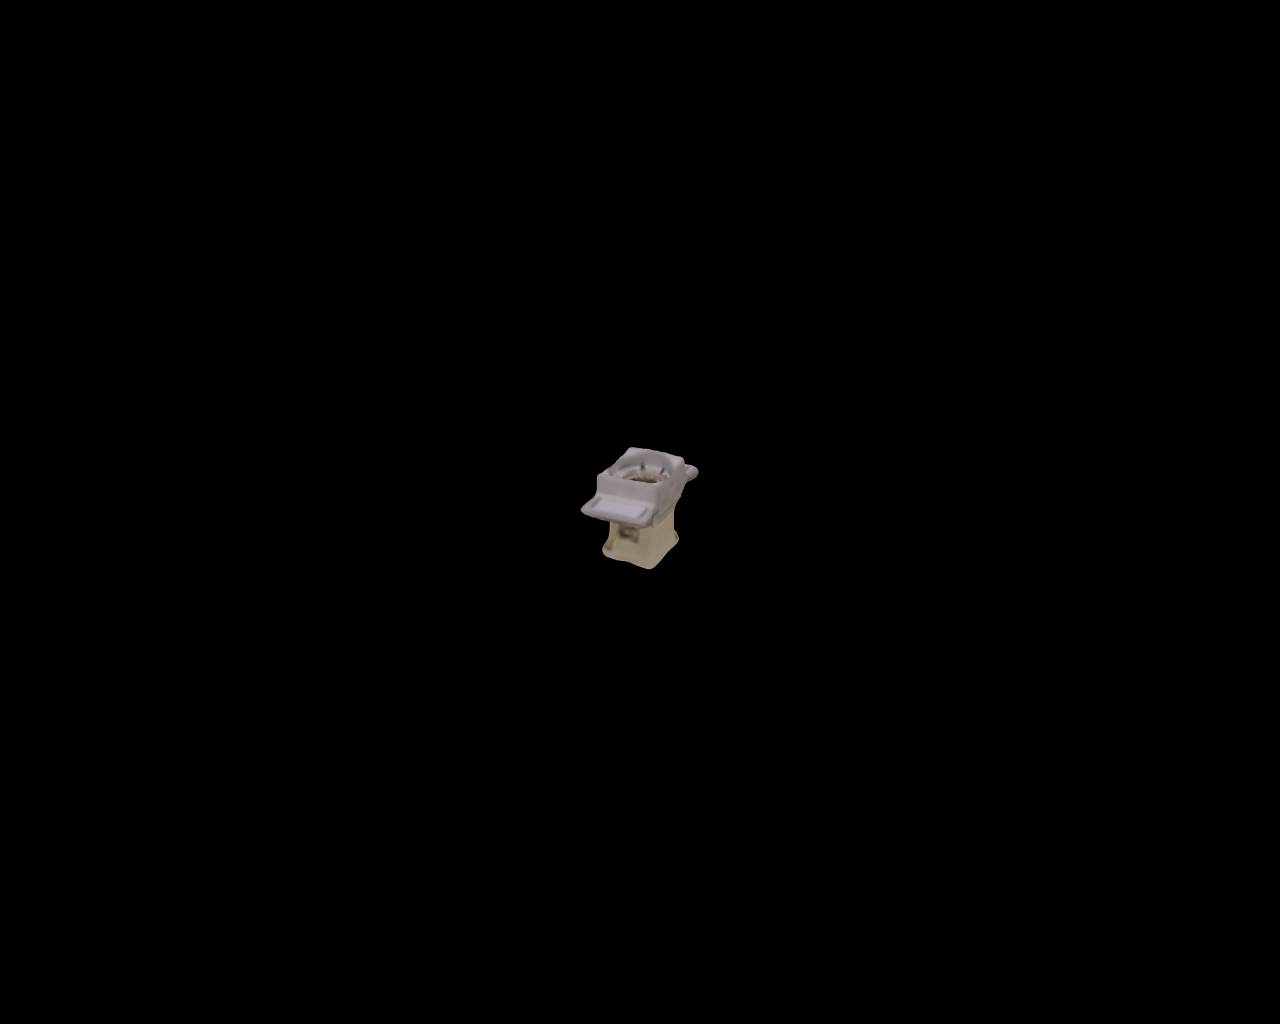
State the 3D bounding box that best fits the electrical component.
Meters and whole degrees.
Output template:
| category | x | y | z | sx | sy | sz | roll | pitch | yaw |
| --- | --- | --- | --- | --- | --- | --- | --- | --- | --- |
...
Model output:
| category | x | y | z | sx | sy | sz | roll | pitch | yaw |
| --- | --- | --- | --- | --- | --- | --- | --- | --- | --- |
| electrical component | 0.001 | -0.003 | 0.650 | 0.042 | 0.063 | 0.081 | 14 | 32 | 24 |
